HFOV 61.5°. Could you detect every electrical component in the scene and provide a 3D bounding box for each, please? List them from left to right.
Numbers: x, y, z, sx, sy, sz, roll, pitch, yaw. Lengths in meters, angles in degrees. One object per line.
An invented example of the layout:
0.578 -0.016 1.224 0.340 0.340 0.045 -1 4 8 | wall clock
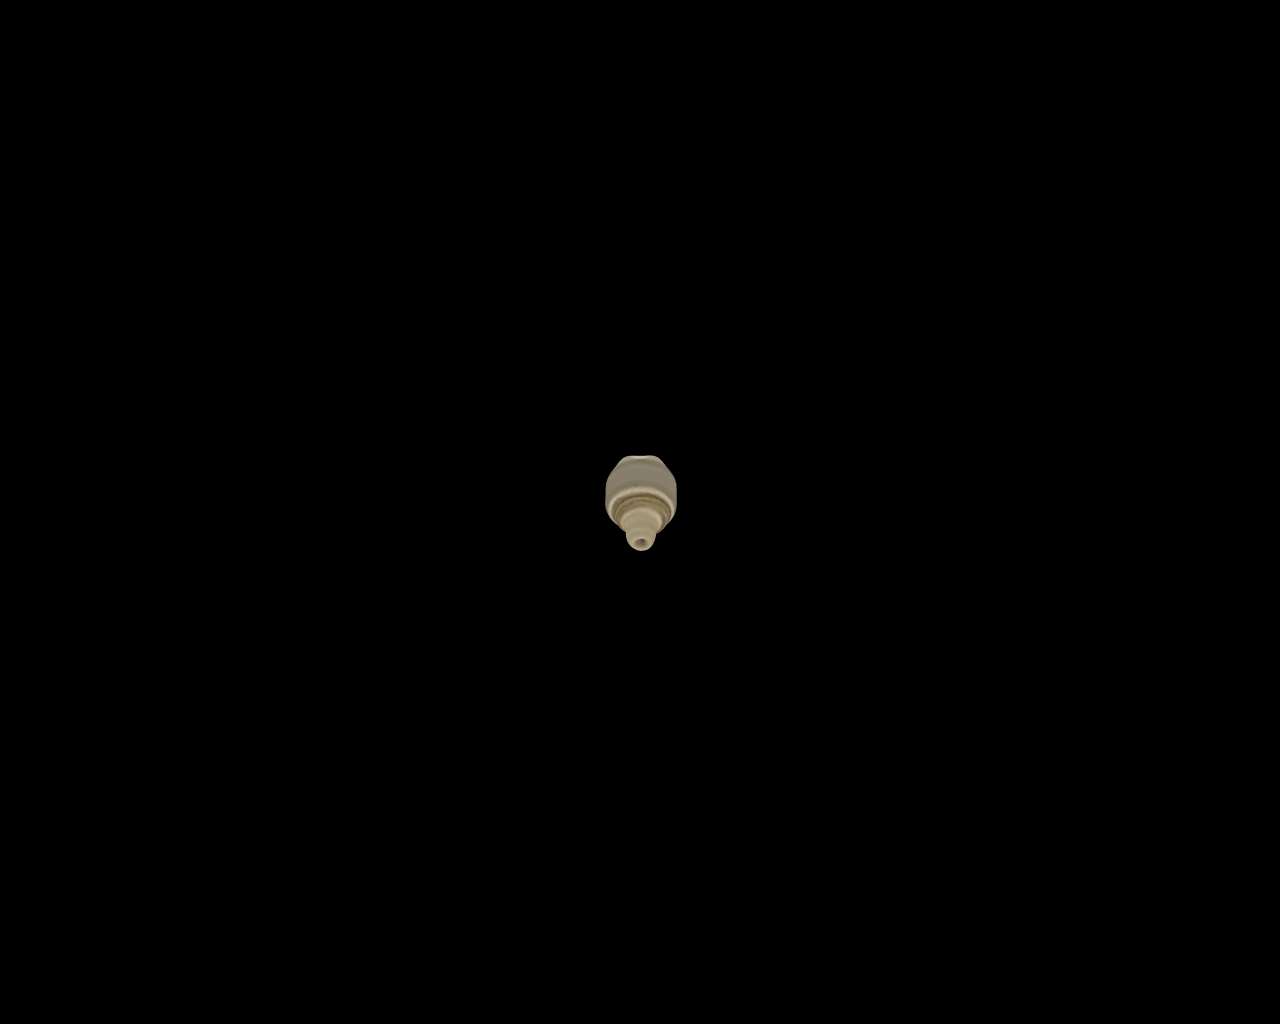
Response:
0.001 -0.003 0.650 0.043 0.062 0.043 0 -45 0 | electrical component
